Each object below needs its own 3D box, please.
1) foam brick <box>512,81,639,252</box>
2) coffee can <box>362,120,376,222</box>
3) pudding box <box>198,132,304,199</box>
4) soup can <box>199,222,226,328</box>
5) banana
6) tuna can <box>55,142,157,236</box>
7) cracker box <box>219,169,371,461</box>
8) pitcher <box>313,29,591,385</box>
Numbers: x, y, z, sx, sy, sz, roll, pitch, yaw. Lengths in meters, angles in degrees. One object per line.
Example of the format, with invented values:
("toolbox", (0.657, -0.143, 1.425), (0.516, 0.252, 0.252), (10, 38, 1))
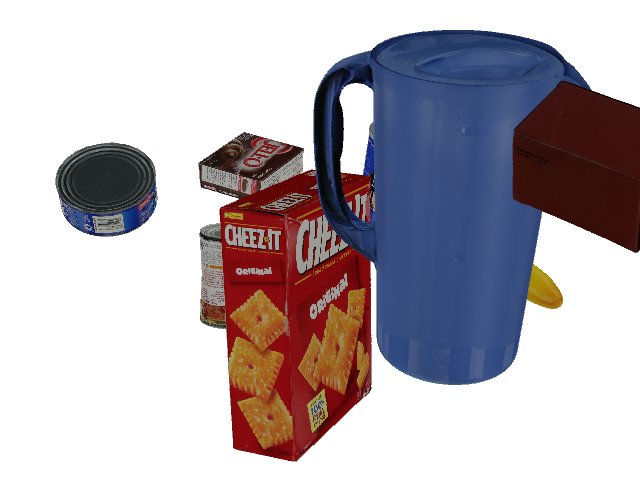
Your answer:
("foam brick", (0.148, -0.041, 0.567), (0.078, 0.053, 0.051), (28, 56, 32))
("coffee can", (0.099, -0.065, 1.276), (0.102, 0.140, 0.103), (6, 28, -3))
("pudding box", (-0.085, -0.092, 1.334), (0.090, 0.039, 0.113), (16, 35, 23))
("soup can", (-0.099, 0.037, 1.171), (0.068, 0.102, 0.068), (1, 17, 0))
("banana", (0.159, 0.030, 1.103), (0.198, 0.069, 0.037), (10, -40, 25))
("tuna can", (-0.185, -0.044, 0.932), (0.086, 0.086, 0.034), (0, -42, -3))
("cracker box", (-0.014, 0.059, 0.931), (0.072, 0.214, 0.164), (7, 18, 26))
("pitcher", (0.088, -0.024, 0.770), (0.144, 0.243, 0.149), (-16, 31, -31))
